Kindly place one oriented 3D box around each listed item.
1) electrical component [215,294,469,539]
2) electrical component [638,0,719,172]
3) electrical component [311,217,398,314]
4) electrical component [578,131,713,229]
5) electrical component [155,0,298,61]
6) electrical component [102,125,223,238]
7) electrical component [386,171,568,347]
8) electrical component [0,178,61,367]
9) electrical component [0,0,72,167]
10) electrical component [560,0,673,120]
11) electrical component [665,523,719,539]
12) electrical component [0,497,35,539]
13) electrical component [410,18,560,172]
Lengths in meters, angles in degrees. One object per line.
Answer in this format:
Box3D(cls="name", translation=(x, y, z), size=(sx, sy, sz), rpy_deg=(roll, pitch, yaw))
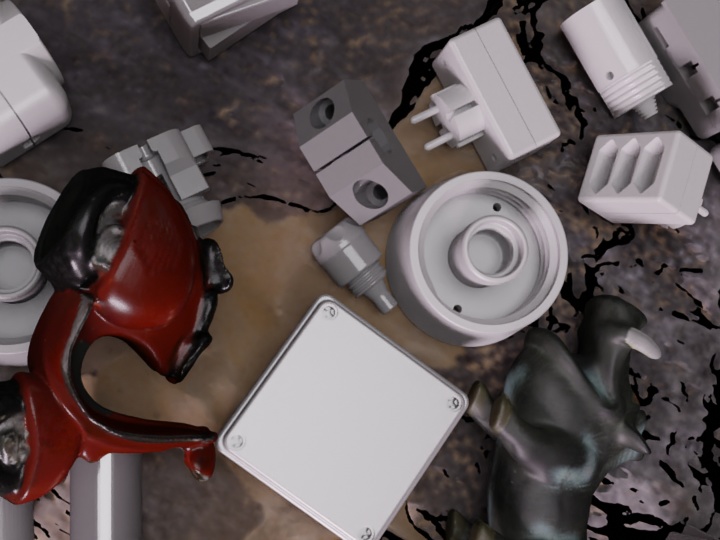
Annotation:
Box3D(cls="electrical component", translation=(-0.012, 0.089, 0.632), size=(0.109, 0.056, 0.108), rpy_deg=(36, 78, -4))
Box3D(cls="electrical component", translation=(0.276, -0.111, 0.707), size=(0.105, 0.060, 0.186), rpy_deg=(-31, 89, -12))
Box3D(cls="electrical component", translation=(0.000, 0.000, 0.657), size=(0.035, 0.035, 0.061), rpy_deg=(-39, 93, -12))
Box3D(cls="electrical component", translation=(0.192, -0.050, 0.686), size=(0.077, 0.066, 0.047), rpy_deg=(26, 77, -35))
Box3D(cls="electrical component", translation=(-0.074, -0.177, 0.652), size=(0.096, 0.062, 0.061), rpy_deg=(-30, 89, -12))
Box3D(cls="electrical component", translation=(-0.116, -0.042, 0.630), size=(0.078, 0.058, 0.057), rpy_deg=(-27, 86, -17))
Box3D(cls="electrical component", translation=(0.074, -0.009, 0.658), size=(0.108, 0.060, 0.108), rpy_deg=(1, 82, -10))
Box3D(cls="electrical component", translation=(-0.197, -0.001, 0.608), size=(0.108, 0.060, 0.108), rpy_deg=(1, 83, -10))
Box3D(cls="electrical component", translation=(-0.213, -0.117, 0.624), size=(0.059, 0.054, 0.095), rpy_deg=(-36, 90, -12))
Box3D(cls="electrical component", translation=(0.169, -0.135, 0.700), size=(0.043, 0.043, 0.081), rpy_deg=(-30, 89, -12))
Box3D(cls="electrical component", translation=(0.221, 0.193, 0.639), size=(0.062, 0.096, 0.061), rpy_deg=(27, 79, -5))
Box3D(cls="electrical component", translation=(-0.204, 0.123, 0.601), size=(0.040, 0.040, 0.078), rpy_deg=(-3, 83, -10))
Box3D(cls="electrical component", translation=(0.069, -0.100, 0.675), size=(0.076, 0.047, 0.083), rpy_deg=(-27, 88, -12))
